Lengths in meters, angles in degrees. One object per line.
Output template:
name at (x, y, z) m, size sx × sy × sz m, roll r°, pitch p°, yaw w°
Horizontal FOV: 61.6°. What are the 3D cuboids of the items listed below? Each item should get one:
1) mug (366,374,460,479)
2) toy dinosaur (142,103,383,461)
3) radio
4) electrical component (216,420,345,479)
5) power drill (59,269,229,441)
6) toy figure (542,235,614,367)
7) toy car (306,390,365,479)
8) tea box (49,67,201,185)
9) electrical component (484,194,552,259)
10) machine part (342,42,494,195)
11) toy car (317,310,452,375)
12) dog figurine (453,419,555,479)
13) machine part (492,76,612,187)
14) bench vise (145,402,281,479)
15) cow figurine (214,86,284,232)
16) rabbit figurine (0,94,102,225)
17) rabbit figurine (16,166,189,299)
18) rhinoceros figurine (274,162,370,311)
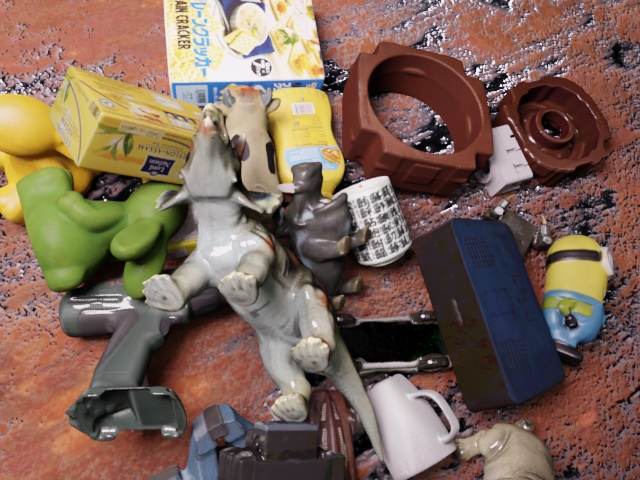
mug at (0.103, 0.210, 0.628) m, size 0.081 × 0.109 × 0.107 m, roll -12°, pitch 61°, yaw -43°
toy dinosaur at (-0.050, 0.055, 0.587) m, size 0.404 × 0.131 × 0.192 m, roll 55°, pitch 26°, yaw -24°
radio at (0.216, 0.088, 0.685) m, size 0.131 × 0.073 × 0.229 m, roll -2°, pitch 70°, yaw -39°
electrical component at (-0.038, 0.240, 0.505) m, size 0.115 × 0.058 × 0.134 m, roll 10°, pitch 76°, yaw -31°
power drill at (-0.175, 0.108, 0.590) m, size 0.232 × 0.085 × 0.207 m, roll -2°, pitch 43°, yaw -6°
toy figure at (0.344, 0.076, 0.731) m, size 0.089 × 0.082 × 0.180 m, roll 27°, pitch 71°, yaw -1°
toy car at (0.016, 0.276, 0.617) m, size 0.089 × 0.053 × 0.202 m, roll -1°, pitch 72°, yaw -7°
tea box at (-0.197, -0.120, 0.604) m, size 0.169 × 0.068 × 0.098 m, roll 6°, pitch 36°, yaw -50°
electrical component at (0.277, -0.014, 0.770) m, size 0.102 × 0.045 × 0.078 m, roll 38°, pitch 67°, yaw 5°
machine part at (0.135, -0.171, 0.766) m, size 0.201 × 0.087 × 0.201 m, roll 8°, pitch 65°, yaw -14°
toy car at (0.080, 0.131, 0.678) m, size 0.202 × 0.056 × 0.073 m, roll 0°, pitch 65°, yaw -12°
dog figurine at (0.230, 0.269, 0.582) m, size 0.121 × 0.190 × 0.172 m, roll 22°, pitch 67°, yaw -2°
machine part at (0.358, -0.170, 0.835) m, size 0.179 × 0.056 × 0.179 m, roll 4°, pitch 69°, yaw -9°
bench vise at (-0.097, 0.302, 0.558) m, size 0.224 × 0.129 × 0.240 m, roll -25°, pitch 97°, yaw -27°
cow figurine at (-0.093, -0.111, 0.695) m, size 0.085 × 0.127 × 0.195 m, roll -5°, pitch 74°, yaw -18°
rabbit figurine at (-0.326, -0.104, 0.628) m, size 0.162 × 0.173 × 0.122 m, roll -8°, pitch 68°, yaw -8°
rabbit figurine at (-0.228, -0.019, 0.602) m, size 0.170 × 0.121 × 0.159 m, roll -21°, pitch 49°, yaw -16°
rhinoceros figurine at (-0.001, -0.002, 0.660) m, size 0.112 × 0.190 × 0.073 m, roll 12°, pitch 29°, yaw 30°
